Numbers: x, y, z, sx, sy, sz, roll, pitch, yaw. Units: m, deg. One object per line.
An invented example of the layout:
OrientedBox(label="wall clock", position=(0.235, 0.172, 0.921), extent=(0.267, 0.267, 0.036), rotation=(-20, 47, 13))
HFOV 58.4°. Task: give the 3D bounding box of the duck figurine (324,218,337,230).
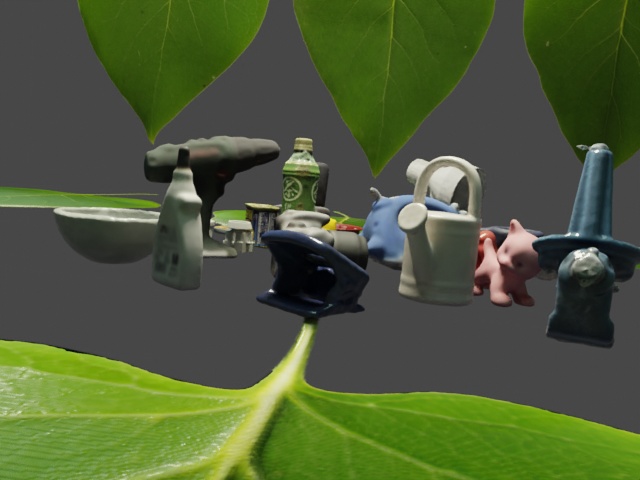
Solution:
OrientedBox(label="duck figurine", position=(0.009, 0.003, 0.973), extent=(0.104, 0.086, 0.077), rotation=(5, 6, -4))

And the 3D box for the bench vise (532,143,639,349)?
OrientedBox(label="bench vise", position=(0.309, 0.000, 0.631), extent=(0.121, 0.220, 0.207), rotation=(6, 6, 6))

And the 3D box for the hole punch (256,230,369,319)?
OrientedBox(label="hole punch", position=(-0.008, 0.035, 0.645), extent=(0.108, 0.091, 0.101), rotation=(11, 8, 42))

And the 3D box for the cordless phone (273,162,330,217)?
OrientedBox(label="cordless phone", position=(-0.047, -0.088, 1.316), extent=(0.148, 0.185, 0.094), rotation=(2, 7, -23))

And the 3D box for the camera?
OrientedBox(label="camera", position=(0.003, 0.012, 0.822), extent=(0.137, 0.101, 0.143), rotation=(4, 6, -13))

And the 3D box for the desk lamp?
OrientedBox(label="desk lamp", position=(0.256, -0.071, 1.276), extent=(0.118, 0.213, 0.202), rotation=(-1, 8, -42))

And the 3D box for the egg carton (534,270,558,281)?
OrientedBox(label="egg carton", position=(0.403, 0.033, 1.108), extent=(0.108, 0.069, 0.149), rotation=(-1, 8, -43))

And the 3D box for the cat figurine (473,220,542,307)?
OrientedBox(label="cat figurine", position=(0.264, 0.030, 0.795), extent=(0.067, 0.118, 0.127), rotation=(3, 7, -19))

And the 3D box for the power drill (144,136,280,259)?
OrientedBox(label="power drill", position=(-0.182, -0.076, 0.974), extent=(0.230, 0.208, 0.075), rotation=(2, 7, -27))

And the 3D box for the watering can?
OrientedBox(label="watering can", position=(0.163, -0.015, 0.764), extent=(0.100, 0.194, 0.173), rotation=(7, 6, 16))

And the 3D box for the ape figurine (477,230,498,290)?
OrientedBox(label="ape figurine", position=(0.254, 0.030, 0.903), extent=(0.076, 0.092, 0.077), rotation=(3, 7, -19))

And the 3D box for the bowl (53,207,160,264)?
OrientedBox(label="bowl", position=(-0.301, -0.005, 0.840), extent=(0.167, 0.075, 0.167), rotation=(5, 6, 0))

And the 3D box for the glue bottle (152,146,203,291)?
OrientedBox(label="glue bottle", position=(-0.172, -0.029, 0.707), extent=(0.077, 0.173, 0.037), rotation=(11, 9, 44))

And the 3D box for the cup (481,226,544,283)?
OrientedBox(label="cup", position=(0.316, 0.026, 0.979), extent=(0.117, 0.095, 0.092), rotation=(6, 6, 6))

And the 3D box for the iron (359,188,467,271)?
OrientedBox(label="iron", position=(0.193, -0.016, 1.049), extent=(0.259, 0.141, 0.118), rotation=(3, 6, -17))
